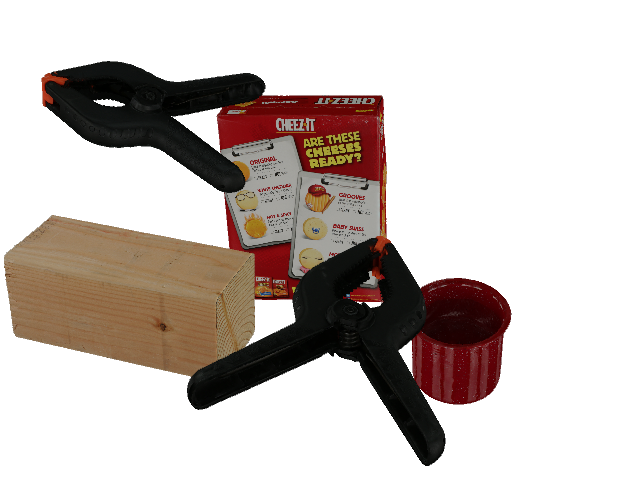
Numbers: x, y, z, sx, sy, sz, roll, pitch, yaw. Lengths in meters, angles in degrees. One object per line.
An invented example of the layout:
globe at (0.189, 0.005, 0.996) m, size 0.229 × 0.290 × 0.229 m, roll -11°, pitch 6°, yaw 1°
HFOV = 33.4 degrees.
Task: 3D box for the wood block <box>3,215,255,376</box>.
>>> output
wood block at (-0.172, 0.051, 0.975) m, size 0.206 × 0.091 × 0.090 m, roll 11°, pitch 31°, yaw 15°

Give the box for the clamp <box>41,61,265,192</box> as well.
clamp at (-0.124, -0.105, 0.822) m, size 0.171 × 0.039 × 0.120 m, roll 20°, pitch 43°, yaw 0°

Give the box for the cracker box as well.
cracker box at (-0.014, -0.043, 1.116) m, size 0.164 × 0.214 × 0.072 m, roll 1°, pitch 28°, yaw 7°

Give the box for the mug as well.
mug at (0.125, 0.087, 0.981) m, size 0.093 × 0.081 × 0.117 m, roll -2°, pitch 39°, yaw 3°

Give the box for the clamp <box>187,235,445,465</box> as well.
clamp at (0.028, 0.067, 0.726) m, size 0.165 × 0.036 × 0.209 m, roll 17°, pitch 36°, yaw 16°
